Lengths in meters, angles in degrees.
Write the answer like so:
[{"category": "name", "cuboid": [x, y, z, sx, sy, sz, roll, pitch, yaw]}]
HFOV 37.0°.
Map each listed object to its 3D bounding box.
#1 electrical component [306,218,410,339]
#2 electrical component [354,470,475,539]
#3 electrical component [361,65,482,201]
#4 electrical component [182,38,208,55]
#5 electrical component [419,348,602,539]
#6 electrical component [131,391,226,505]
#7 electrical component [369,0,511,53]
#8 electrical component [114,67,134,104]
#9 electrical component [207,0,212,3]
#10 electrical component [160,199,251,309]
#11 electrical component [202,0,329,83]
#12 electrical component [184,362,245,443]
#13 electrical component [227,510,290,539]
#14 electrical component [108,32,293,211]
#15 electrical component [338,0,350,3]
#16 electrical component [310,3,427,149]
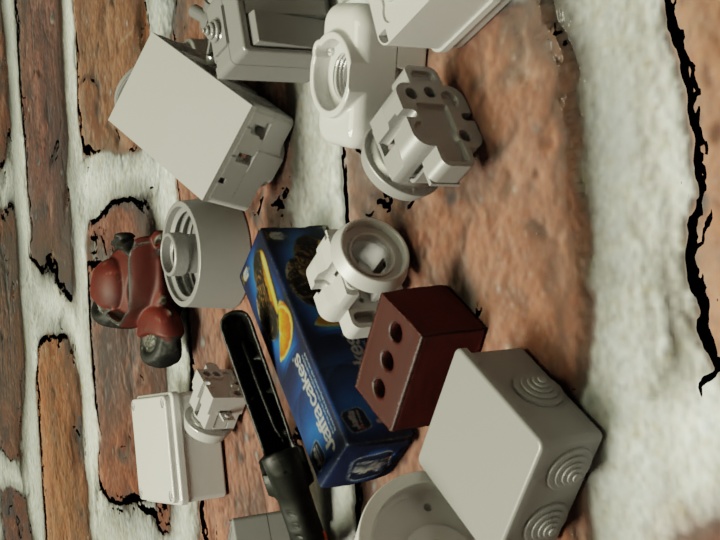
[{"category": "electrical component", "cuboid": [0.000, 0.000, 0.752, 0.057, 0.058, 0.078, -54, 48, 51]}, {"category": "electrical component", "cuboid": [0.043, 0.183, 0.650, 0.108, 0.108, 0.060, 64, 149, 33]}, {"category": "electrical component", "cuboid": [0.036, -0.080, 0.682, 0.057, 0.058, 0.078, -49, 52, 46]}, {"category": "electrical component", "cuboid": [-0.160, -0.194, 1.001, 0.048, 0.062, 0.048, 9, 100, 59]}, {"category": "electrical component", "cuboid": [0.086, 0.103, 0.622, 0.099, 0.048, 0.099, 50, 134, 46]}, {"category": "electrical component", "cuboid": [-0.183, 0.176, 1.080, 0.109, 0.056, 0.108, -16, 79, 59]}, {"category": "electrical component", "cuboid": [0.043, -0.199, 0.659, 0.078, 0.057, 0.113, -36, 62, 55]}, {"category": "electrical component", "cuboid": [-0.193, -0.161, 1.046, 0.051, 0.080, 0.080, 54, 137, 35]}, {"category": "electrical component", "cuboid": [-0.082, -0.252, 0.866, 0.095, 0.059, 0.053, -25, 71, 58]}, {"category": "electrical component", "cuboid": [-0.151, -0.016, 1.005, 0.108, 0.060, 0.108, 9, 100, 59]}, {"category": "electrical component", "cuboid": [-0.072, -0.183, 0.817, 0.061, 0.096, 0.061, -27, 70, 57]}, {"category": "electrical component", "cuboid": [-0.138, 0.129, 1.011, 0.066, 0.048, 0.055, 50, 126, 46]}, {"category": "electrical component", "cuboid": [-0.073, 0.255, 0.889, 0.061, 0.061, 0.096, 106, 153, -56]}, {"category": "electrical component", "cuboid": [-0.136, -0.127, 0.923, 0.150, 0.062, 0.089, 39, 106, 34]}, {"category": "electrical component", "cuboid": [-0.006, -0.220, 0.716, 0.063, 0.081, 0.042, 53, 153, -18]}, {"category": "electrical component", "cuboid": [0.005, -0.131, 0.728, 0.054, 0.059, 0.095, 22, 112, 57]}]
